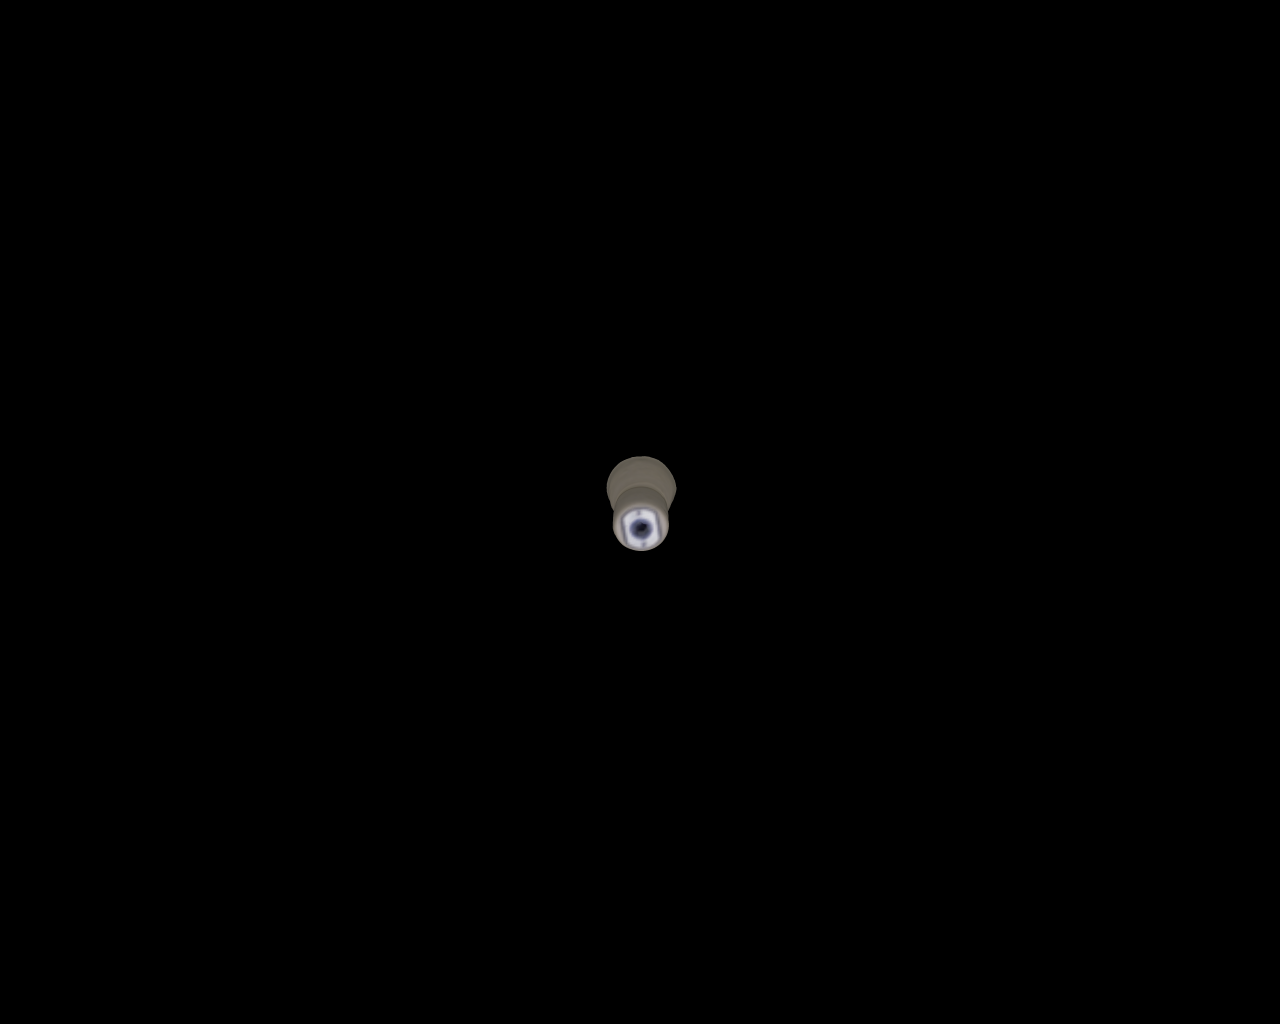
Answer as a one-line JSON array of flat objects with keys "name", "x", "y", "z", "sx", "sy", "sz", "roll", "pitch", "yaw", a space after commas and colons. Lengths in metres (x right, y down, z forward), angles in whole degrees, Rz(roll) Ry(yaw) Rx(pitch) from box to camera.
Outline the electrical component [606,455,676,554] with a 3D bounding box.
[{"name": "electrical component", "x": 0.001, "y": -0.003, "z": 0.650, "sx": 0.044, "sy": 0.044, "sz": 0.065, "roll": 0, "pitch": 24, "yaw": 0}]
